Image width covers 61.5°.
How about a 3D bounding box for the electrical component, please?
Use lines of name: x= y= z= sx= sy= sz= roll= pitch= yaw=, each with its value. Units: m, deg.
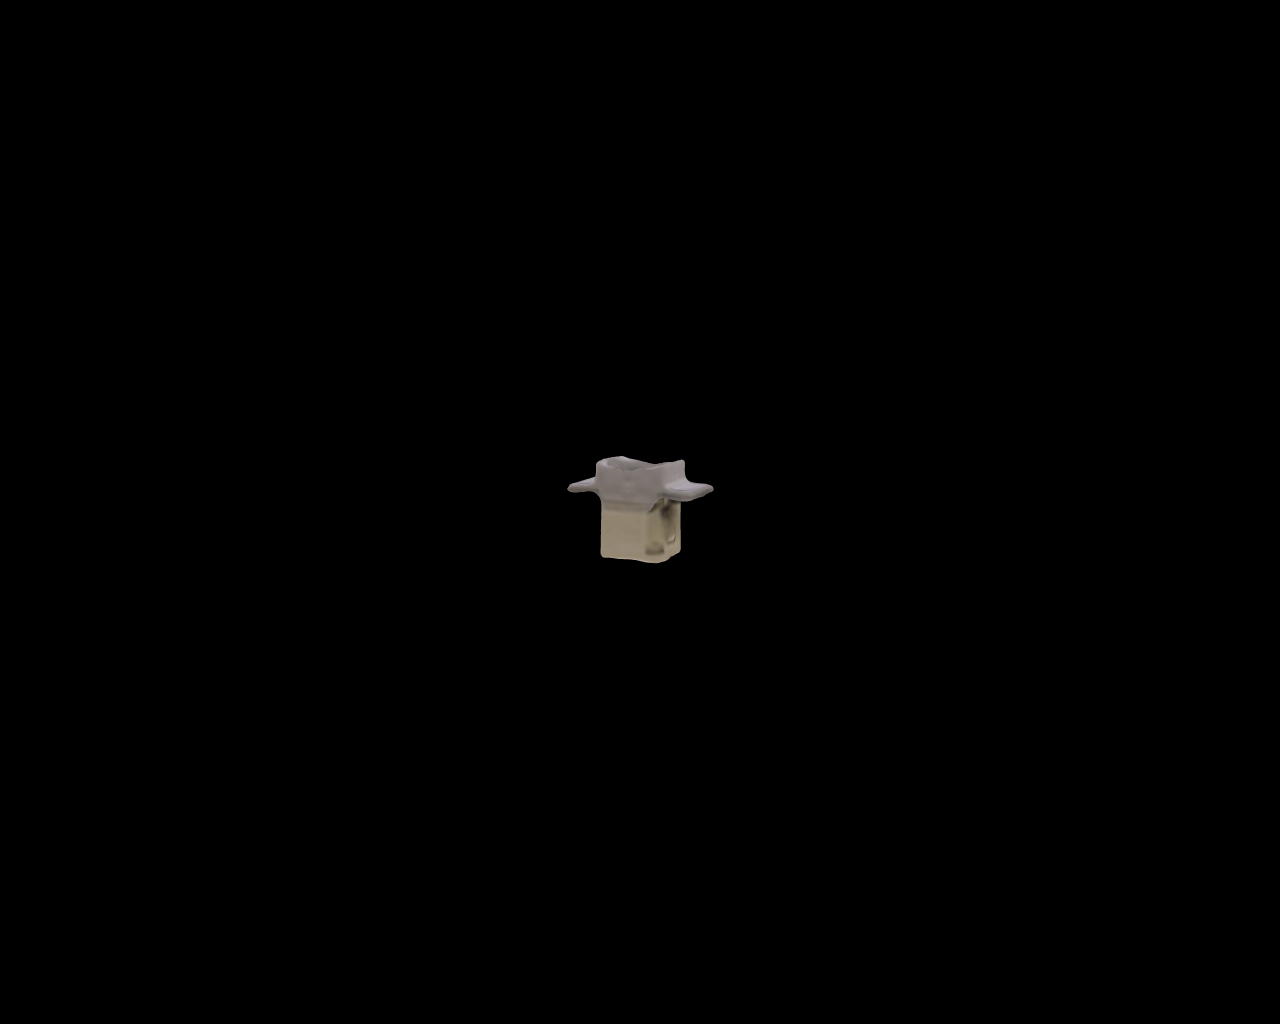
electrical component: x=0.001 y=-0.003 z=0.650 sx=0.081 sy=0.063 sz=0.042 roll=5 pitch=12 yaw=24
